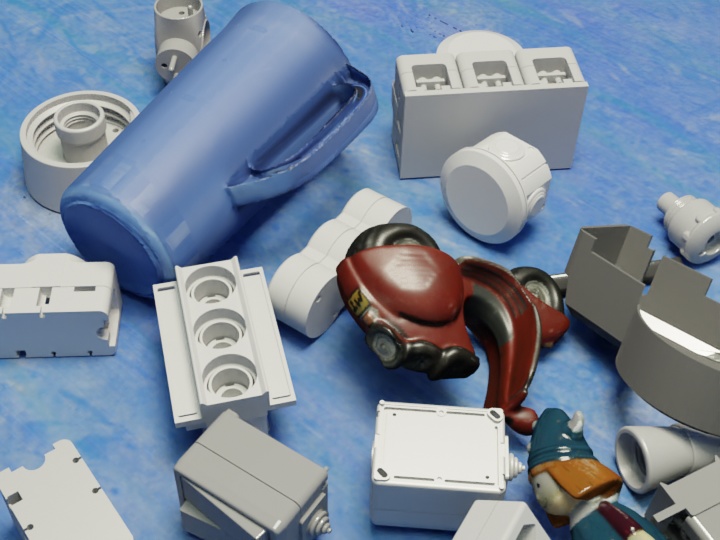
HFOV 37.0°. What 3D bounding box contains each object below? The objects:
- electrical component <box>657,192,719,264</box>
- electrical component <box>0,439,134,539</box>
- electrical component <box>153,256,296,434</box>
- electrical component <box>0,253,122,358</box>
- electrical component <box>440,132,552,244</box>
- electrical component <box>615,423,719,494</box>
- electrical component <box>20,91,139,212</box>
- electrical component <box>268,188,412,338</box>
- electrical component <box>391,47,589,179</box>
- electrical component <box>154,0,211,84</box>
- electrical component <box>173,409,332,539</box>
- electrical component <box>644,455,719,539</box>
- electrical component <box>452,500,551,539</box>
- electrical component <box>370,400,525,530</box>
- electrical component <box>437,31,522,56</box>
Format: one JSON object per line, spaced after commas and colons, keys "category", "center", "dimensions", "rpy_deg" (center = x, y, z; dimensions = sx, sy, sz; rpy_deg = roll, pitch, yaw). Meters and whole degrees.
{"category": "electrical component", "center": [0.262, -0.039, 0.854], "dimensions": [0.048, 0.048, 0.062], "rpy_deg": [-20, 44, -18]}
{"category": "electrical component", "center": [-0.175, 0.159, 0.650], "dimensions": [0.050, 0.055, 0.089], "rpy_deg": [-28, 54, -24]}
{"category": "electrical component", "center": [-0.094, 0.058, 0.741], "dimensions": [0.079, 0.063, 0.121], "rpy_deg": [-10, 48, -10]}
{"category": "electrical component", "center": [-0.221, 0.025, 0.777], "dimensions": [0.089, 0.050, 0.055], "rpy_deg": [-1, 47, -3]}
{"category": "electrical component", "center": [0.108, -0.066, 0.851], "dimensions": [0.080, 0.080, 0.051], "rpy_deg": [34, 49, 27]}
{"category": "electrical component", "center": [0.207, 0.119, 0.708], "dimensions": [0.065, 0.044, 0.044], "rpy_deg": [-9, 48, -16]}
{"category": "electrical component", "center": [-0.228, -0.104, 0.890], "dimensions": [0.108, 0.060, 0.108], "rpy_deg": [1, 47, -1]}
{"category": "electrical component", "center": [0.000, 0.000, 0.804], "dimensions": [0.074, 0.052, 0.138], "rpy_deg": [28, 52, 23]}
{"category": "electrical component", "center": [0.105, -0.135, 0.907], "dimensions": [0.150, 0.089, 0.061], "rpy_deg": [-4, 47, -5]}
{"category": "electrical component", "center": [-0.162, -0.194, 0.965], "dimensions": [0.044, 0.077, 0.079], "rpy_deg": [3, 47, 1]}
{"category": "electrical component", "center": [-0.063, 0.144, 0.663], "dimensions": [0.096, 0.061, 0.061], "rpy_deg": [27, 52, 21]}
{"category": "electrical component", "center": [0.219, 0.159, 0.670], "dimensions": [0.081, 0.042, 0.063], "rpy_deg": [-21, 55, -19]}
{"category": "electrical component", "center": [0.077, 0.180, 0.632], "dimensions": [0.076, 0.083, 0.047], "rpy_deg": [-10, 32, 46]}
{"category": "electrical component", "center": [0.055, 0.127, 0.682], "dimensions": [0.096, 0.061, 0.061], "rpy_deg": [4, 47, 2]}
{"category": "electrical component", "center": [0.108, -0.176, 0.972], "dimensions": [0.080, 0.051, 0.080], "rpy_deg": [1, 47, -1]}
